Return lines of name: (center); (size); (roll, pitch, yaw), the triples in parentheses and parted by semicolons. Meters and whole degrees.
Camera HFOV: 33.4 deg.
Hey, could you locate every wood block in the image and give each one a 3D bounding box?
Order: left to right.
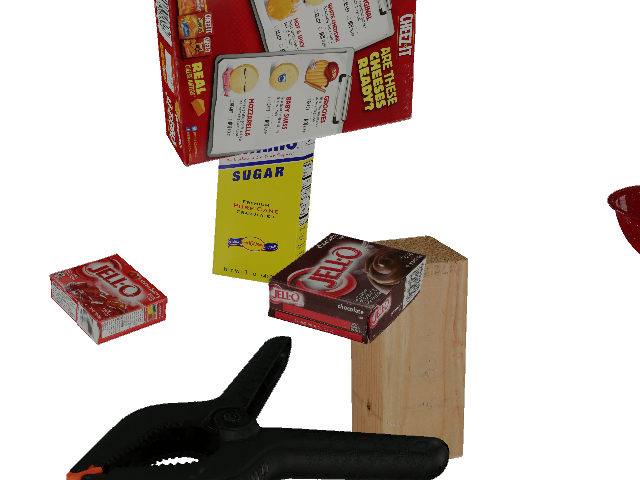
wood block: (0.086, 0.109, 1.058); (0.090, 0.206, 0.091); (-6, 18, -19)

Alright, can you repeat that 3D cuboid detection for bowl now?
bowl: (0.359, -0.010, 1.034); (0.162, 0.055, 0.162); (0, 18, 0)

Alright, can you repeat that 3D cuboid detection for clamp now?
clamp: (-0.053, 0.112, 0.623); (0.209, 0.036, 0.165); (-9, 25, -31)

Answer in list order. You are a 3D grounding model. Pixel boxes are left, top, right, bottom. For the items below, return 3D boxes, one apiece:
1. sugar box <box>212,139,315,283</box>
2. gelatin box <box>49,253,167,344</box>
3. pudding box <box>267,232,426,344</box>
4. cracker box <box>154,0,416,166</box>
sugar box: (-0.058, -0.047, 1.095); (0.093, 0.176, 0.048); (8, 16, 16)
gelatin box: (-0.195, 0.051, 0.980); (0.073, 0.030, 0.089); (-19, 40, -37)
pudding box: (0.023, 0.036, 0.857); (0.090, 0.039, 0.113); (15, 24, 23)
cracker box: (-0.029, -0.167, 0.903); (0.213, 0.164, 0.072); (-14, 38, -18)
